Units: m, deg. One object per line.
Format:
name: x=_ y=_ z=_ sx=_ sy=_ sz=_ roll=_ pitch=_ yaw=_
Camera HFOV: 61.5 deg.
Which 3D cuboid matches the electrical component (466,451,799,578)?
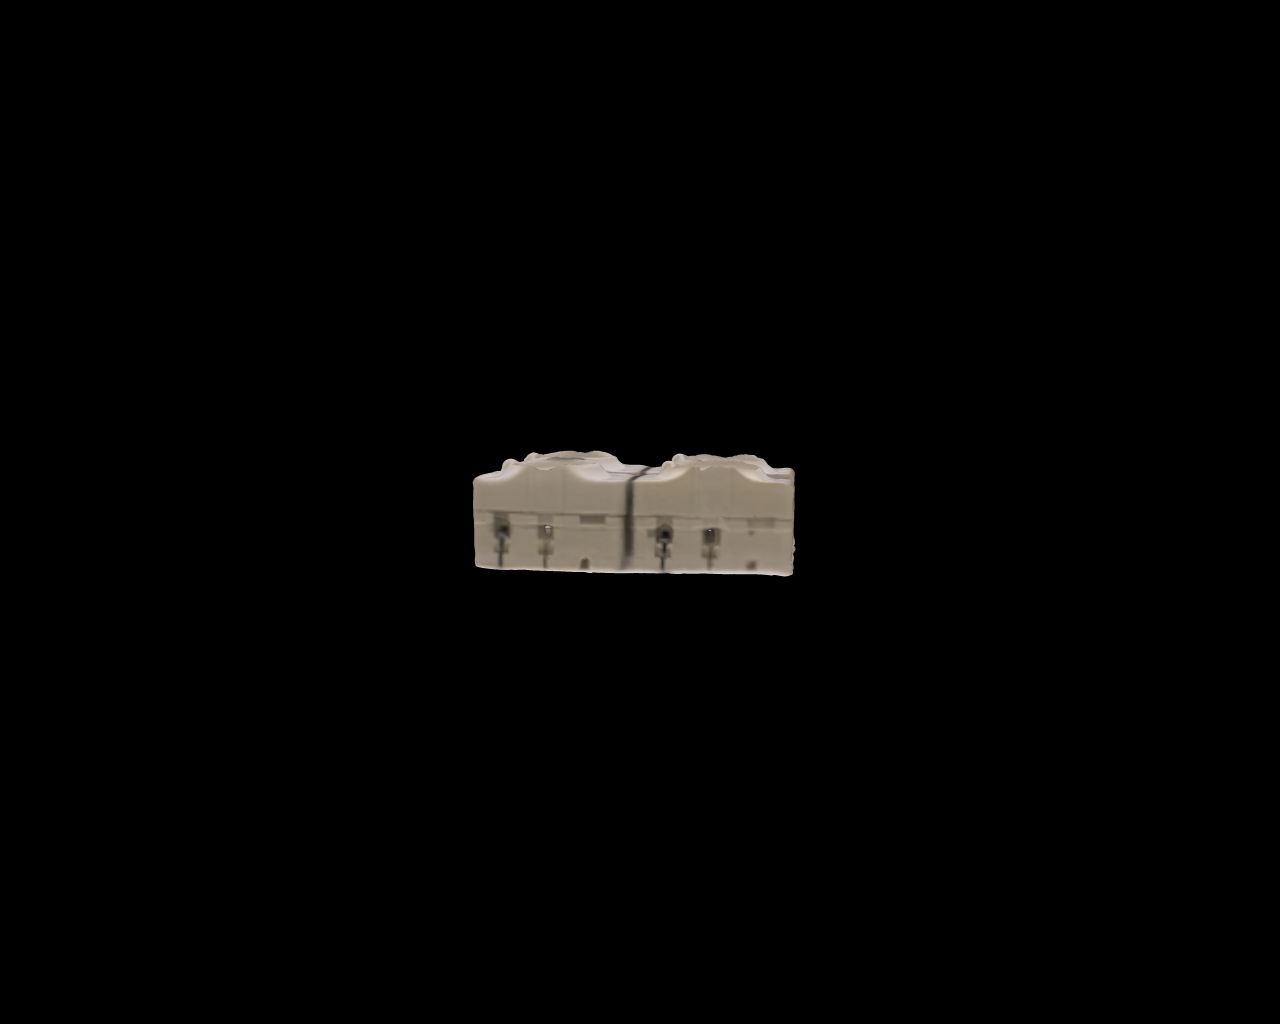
electrical component: x=0.001 y=-0.003 z=0.650 sx=0.186 sy=0.060 sz=0.105 roll=1 pitch=8 yaw=9
